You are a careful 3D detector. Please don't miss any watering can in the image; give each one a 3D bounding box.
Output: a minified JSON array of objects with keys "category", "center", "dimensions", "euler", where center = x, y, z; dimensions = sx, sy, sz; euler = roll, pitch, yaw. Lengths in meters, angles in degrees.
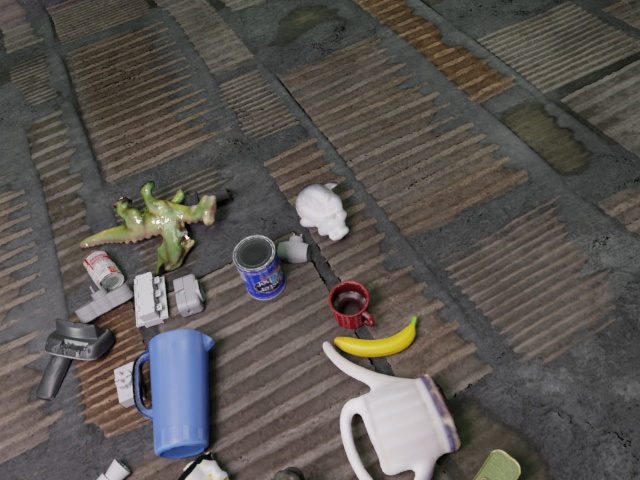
[{"category":"watering can","center":[0.141,0.332,1.037],"dimensions":[0.225,0.101,0.355],"euler":[-17,54,-5]}]

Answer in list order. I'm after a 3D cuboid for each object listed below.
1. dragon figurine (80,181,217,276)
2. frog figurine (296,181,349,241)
[{"category":"dragon figurine","center":[-0.453,-0.014,1.399],"dimensions":[0.410,0.120,0.247],"euler":[-35,61,3]},{"category":"frog figurine","center":[0.004,-0.068,1.357],"dimensions":[0.136,0.121,0.163],"euler":[-29,57,28]}]
